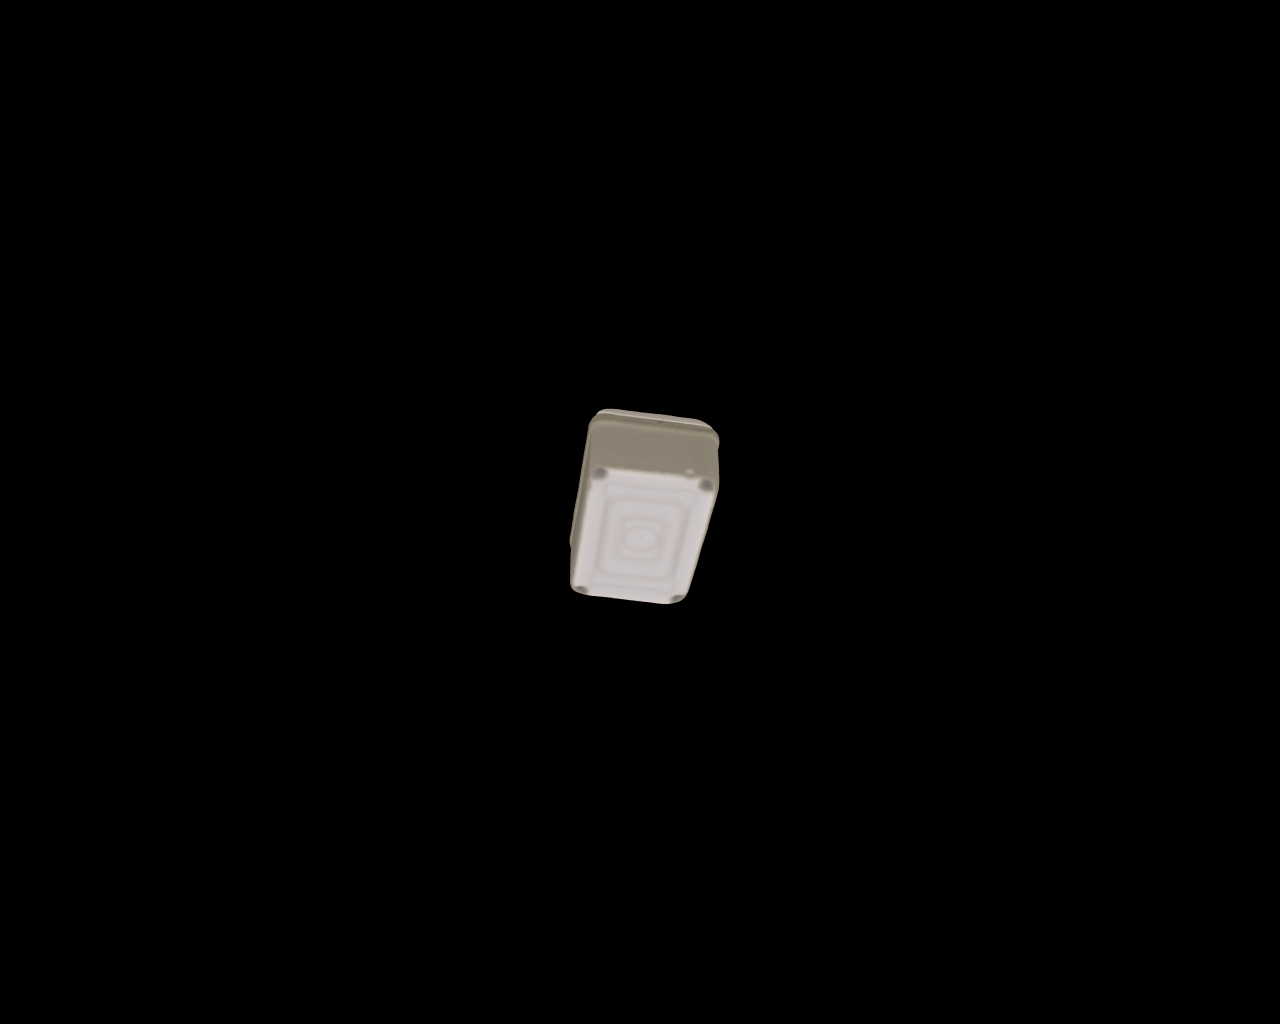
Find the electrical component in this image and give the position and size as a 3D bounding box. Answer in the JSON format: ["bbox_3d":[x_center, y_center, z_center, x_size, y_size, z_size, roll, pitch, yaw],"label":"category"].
[{"bbox_3d":[0.001,-0.003,0.650,0.078,0.113,0.057,7,43,-7],"label":"electrical component"}]
